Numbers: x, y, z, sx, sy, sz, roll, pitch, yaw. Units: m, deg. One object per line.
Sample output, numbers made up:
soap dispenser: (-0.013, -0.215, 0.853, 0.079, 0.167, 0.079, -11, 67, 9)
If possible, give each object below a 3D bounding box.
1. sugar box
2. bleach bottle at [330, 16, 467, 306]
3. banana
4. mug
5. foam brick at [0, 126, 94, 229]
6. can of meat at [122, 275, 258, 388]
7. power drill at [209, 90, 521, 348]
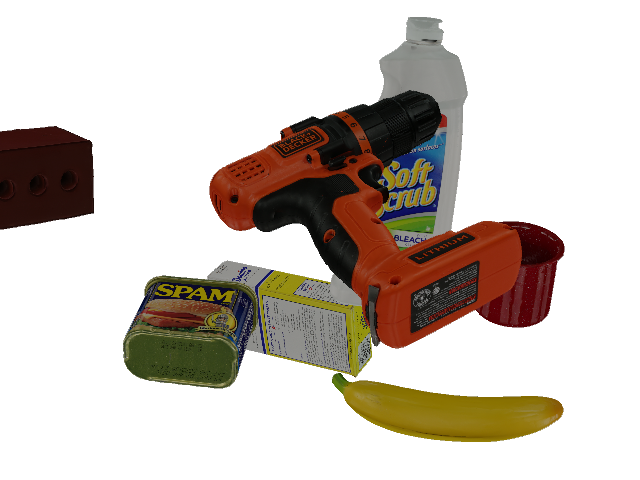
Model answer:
sugar box: (-0.033, 0.083, 1.155, 0.176, 0.093, 0.048, 13, 36, 27)
bleach bottle: (0.069, -0.066, 0.926, 0.102, 0.251, 0.068, 6, 18, 5)
banana: (0.105, 0.138, 0.884, 0.198, 0.037, 0.069, 9, 30, 3)
mug: (0.200, 0.031, 1.125, 0.093, 0.081, 0.117, -5, 31, -10)
foam brick: (-0.197, -0.043, 0.707, 0.078, 0.053, 0.051, -13, 25, -37)
can of meat: (-0.110, 0.078, 0.908, 0.102, 0.057, 0.084, 5, 30, 5)
power drill: (0.044, -0.023, 0.705, 0.184, 0.057, 0.188, -27, 45, -20)
